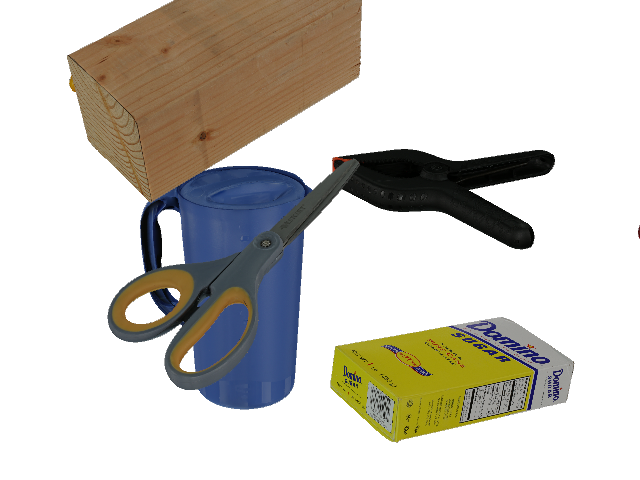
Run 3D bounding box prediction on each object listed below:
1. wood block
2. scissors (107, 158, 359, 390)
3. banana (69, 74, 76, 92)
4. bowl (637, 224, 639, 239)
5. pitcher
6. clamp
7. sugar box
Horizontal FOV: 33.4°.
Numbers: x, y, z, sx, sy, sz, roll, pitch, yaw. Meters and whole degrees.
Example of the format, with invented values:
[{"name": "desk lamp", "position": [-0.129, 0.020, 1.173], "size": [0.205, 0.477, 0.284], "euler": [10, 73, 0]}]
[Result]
[{"name": "wood block", "position": [-0.074, -0.132, 0.814], "size": [0.205, 0.091, 0.090], "euler": [-34, 59, -24]}, {"name": "scissors", "position": [-0.053, 0.007, 0.639], "size": [0.096, 0.016, 0.201], "euler": [12, 46, 17]}, {"name": "banana", "position": [-0.160, -0.180, 1.062], "size": [0.197, 0.070, 0.037], "euler": [-7, -39, -30]}, {"name": "bowl", "position": [0.422, 0.020, 1.146], "size": [0.162, 0.055, 0.162], "euler": [-1, 25, 0]}, {"name": "pitcher", "position": [-0.091, 0.050, 1.125], "size": [0.149, 0.243, 0.144], "euler": [21, 30, 40]}, {"name": "clamp", "position": [0.116, -0.056, 1.003], "size": [0.210, 0.036, 0.164], "euler": [12, 32, 21]}, {"name": "sugar box", "position": [0.107, 0.107, 0.859], "size": [0.175, 0.048, 0.093], "euler": [-10, 27, -30]}]
